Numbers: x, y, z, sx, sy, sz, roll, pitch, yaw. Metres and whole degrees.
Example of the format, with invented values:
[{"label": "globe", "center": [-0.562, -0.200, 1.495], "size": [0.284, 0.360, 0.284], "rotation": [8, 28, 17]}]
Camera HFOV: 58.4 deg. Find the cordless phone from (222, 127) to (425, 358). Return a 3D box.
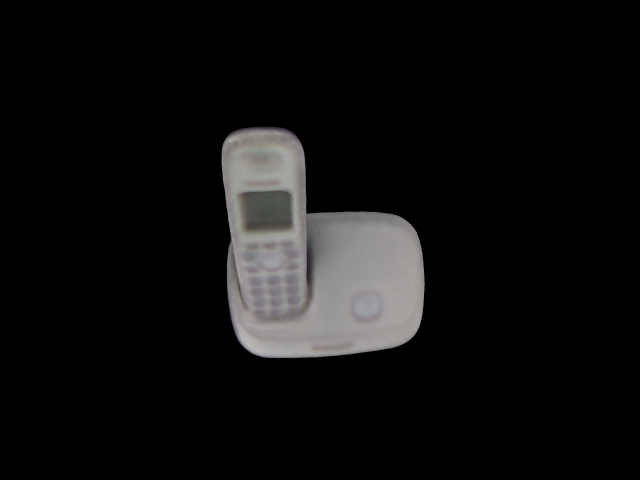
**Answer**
[{"label": "cordless phone", "center": [0.004, 0.001, 0.400], "size": [0.147, 0.185, 0.094], "rotation": [-6, 50, -4]}]
